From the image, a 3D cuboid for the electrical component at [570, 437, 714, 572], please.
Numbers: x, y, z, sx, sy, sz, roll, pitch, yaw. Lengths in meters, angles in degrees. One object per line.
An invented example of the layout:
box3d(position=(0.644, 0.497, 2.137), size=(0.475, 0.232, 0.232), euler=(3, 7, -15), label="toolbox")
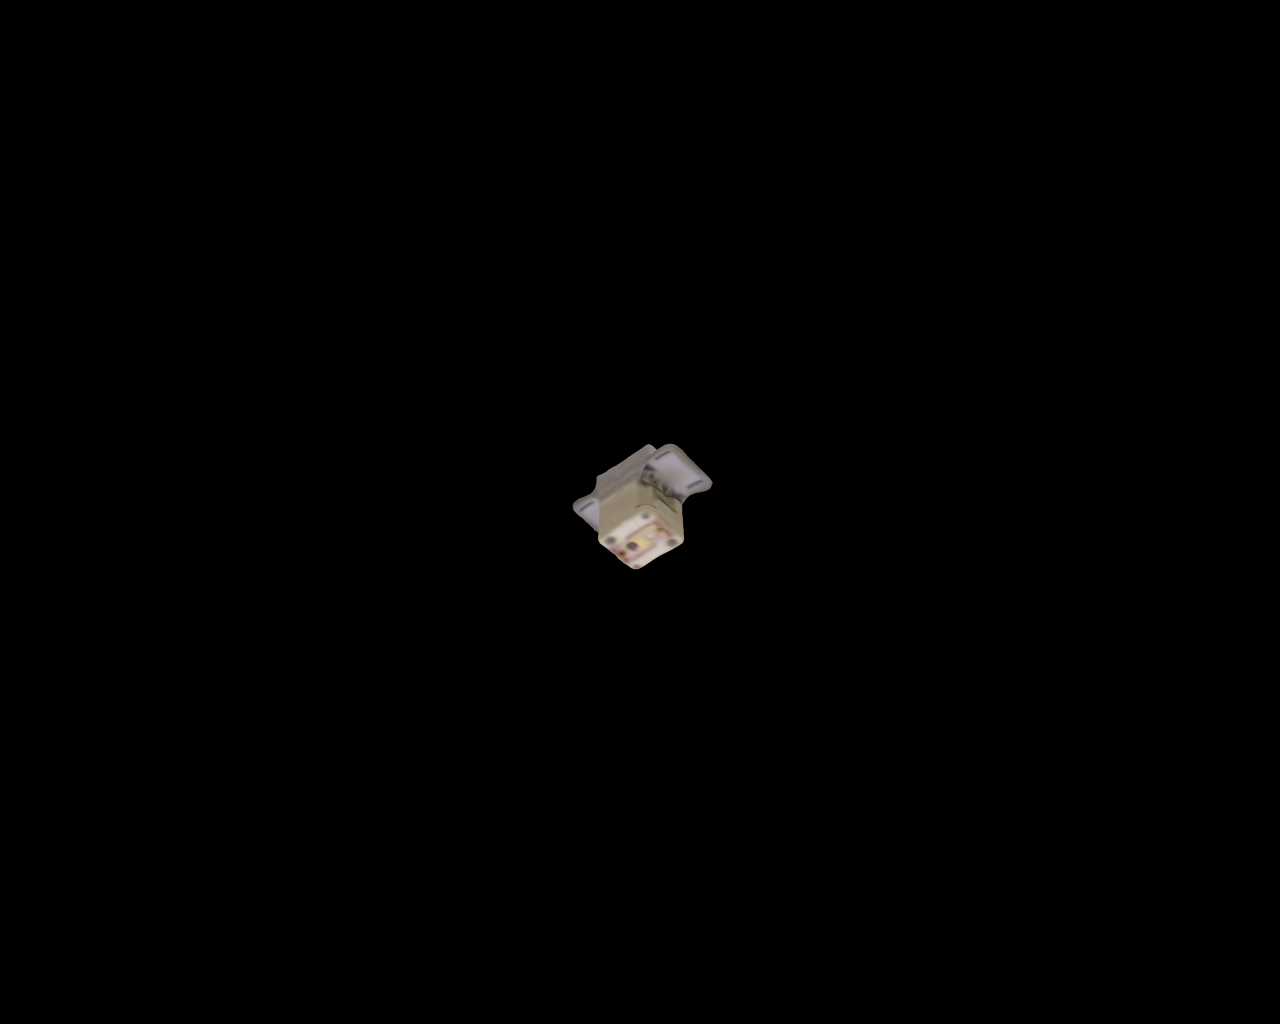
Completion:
box3d(position=(0.001, -0.003, 0.650), size=(0.081, 0.064, 0.042), euler=(-32, -54, 27), label="electrical component")
